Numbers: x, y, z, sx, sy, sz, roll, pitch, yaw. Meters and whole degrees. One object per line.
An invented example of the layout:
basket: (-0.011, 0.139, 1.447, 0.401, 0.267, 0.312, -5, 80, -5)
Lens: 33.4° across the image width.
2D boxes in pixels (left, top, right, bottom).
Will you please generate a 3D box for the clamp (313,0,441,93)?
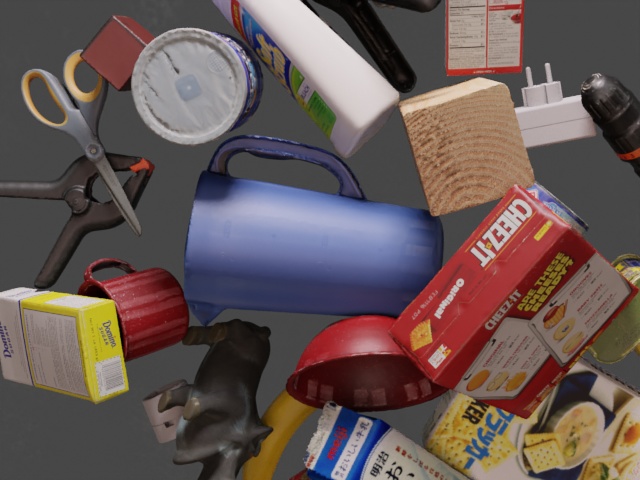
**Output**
clamp: (0.026, -0.239, 0.985, 0.210, 0.165, 0.036, 44, 72, 4)

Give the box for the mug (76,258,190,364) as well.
mug: (-0.190, 0.066, 1.064, 0.117, 0.081, 0.093, 53, 136, 23)

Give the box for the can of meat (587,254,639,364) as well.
can of meat: (0.292, 0.068, 1.042, 0.102, 0.084, 0.057, -44, 95, 10)

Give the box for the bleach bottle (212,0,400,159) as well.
bleach bottle: (-0.036, -0.195, 1.019, 0.068, 0.103, 0.251, -43, 86, -14)

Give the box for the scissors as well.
scissors: (-0.214, -0.106, 1.056, 0.096, 0.016, 0.202, -45, 81, 2)

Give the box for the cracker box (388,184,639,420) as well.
cracker box: (0.174, 0.060, 0.925, 0.164, 0.213, 0.072, -50, 55, 8)

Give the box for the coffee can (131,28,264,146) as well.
coffee can: (-0.111, -0.145, 1.001, 0.103, 0.140, 0.103, 1, 100, 3)

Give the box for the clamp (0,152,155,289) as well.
clamp: (-0.252, -0.044, 1.079, 0.171, 0.039, 0.120, -37, 96, 1)

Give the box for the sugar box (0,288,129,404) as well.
sugar box: (-0.259, 0.100, 1.051, 0.177, 0.048, 0.093, 5, 105, 48)

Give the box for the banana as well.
banana: (-0.023, 0.189, 1.106, 0.198, 0.037, 0.069, -43, 93, 9)

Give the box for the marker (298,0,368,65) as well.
marker: (0.017, -0.191, 1.046, 0.020, 0.020, 0.121, -43, 95, 9)

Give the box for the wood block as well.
wood block: (0.126, -0.090, 0.962, 0.090, 0.206, 0.091, -17, 98, 6)

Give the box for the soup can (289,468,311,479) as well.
soup can: (0.006, 0.262, 1.101, 0.102, 0.068, 0.068, -34, 96, 8)

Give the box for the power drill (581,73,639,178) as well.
power drill: (0.356, -0.136, 0.998, 0.188, 0.057, 0.184, -44, 115, 10)

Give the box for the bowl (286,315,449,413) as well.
bowl: (0.047, 0.115, 1.025, 0.162, 0.162, 0.055, -5, 62, 4)

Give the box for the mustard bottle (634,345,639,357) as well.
mustard bottle: (0.398, 0.145, 1.062, 0.096, 0.058, 0.191, -36, 96, 3)

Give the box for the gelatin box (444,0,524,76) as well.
gelatin box: (0.156, -0.203, 1.017, 0.073, 0.030, 0.089, -2, 121, 4)

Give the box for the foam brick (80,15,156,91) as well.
foam brick: (-0.188, -0.181, 1.032, 0.053, 0.078, 0.051, 41, 100, -2)

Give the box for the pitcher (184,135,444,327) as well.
pitcher: (-0.007, 0.001, 1.031, 0.243, 0.145, 0.149, 6, 134, -2)

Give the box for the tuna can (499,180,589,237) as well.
tuna can: (0.217, -0.026, 1.029, 0.086, 0.086, 0.034, 39, 98, -4)
